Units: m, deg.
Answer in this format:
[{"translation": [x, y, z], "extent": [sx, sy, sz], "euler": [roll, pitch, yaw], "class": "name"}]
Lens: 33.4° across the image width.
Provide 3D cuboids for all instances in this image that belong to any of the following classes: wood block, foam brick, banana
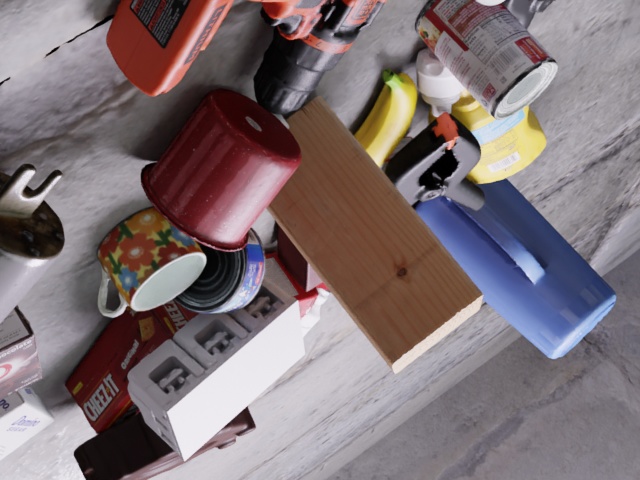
[{"translation": [0.031, -0.003, 0.867], "extent": [0.091, 0.206, 0.090], "euler": [-37, 167, -3], "class": "wood block"}, {"translation": [-0.007, 0.001, 1.051], "extent": [0.053, 0.051, 0.078], "euler": [-30, 150, -22], "class": "foam brick"}, {"translation": [0.037, -0.088, 0.966], "extent": [0.069, 0.037, 0.198], "euler": [-1, 142, -34], "class": "banana"}]

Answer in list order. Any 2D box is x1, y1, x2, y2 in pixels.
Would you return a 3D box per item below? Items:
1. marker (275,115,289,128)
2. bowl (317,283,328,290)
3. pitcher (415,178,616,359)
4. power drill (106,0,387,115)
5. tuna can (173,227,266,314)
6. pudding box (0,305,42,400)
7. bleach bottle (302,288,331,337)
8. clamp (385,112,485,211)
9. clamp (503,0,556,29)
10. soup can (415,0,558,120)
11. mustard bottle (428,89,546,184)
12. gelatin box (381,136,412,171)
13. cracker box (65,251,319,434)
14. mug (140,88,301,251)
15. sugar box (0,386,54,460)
[{"translation": [-0.077, -0.059, 0.835], "extent": [0.121, 0.020, 0.020], "euler": [-38, 163, 0], "class": "marker"}, {"translation": [0.036, 0.006, 1.167], "extent": [0.162, 0.055, 0.162], "euler": [-34, 162, -13], "class": "bowl"}, {"translation": [0.224, 0.019, 1.252], "extent": [0.149, 0.243, 0.145], "euler": [-29, 157, -43], "class": "pitcher"}, {"translation": [-0.037, -0.139, 0.651], "extent": [0.187, 0.057, 0.185], "euler": [-22, 153, -48], "class": "power drill"}, {"translation": [-0.091, 0.020, 0.897], "extent": [0.086, 0.086, 0.033], "euler": [-43, 161, 17], "class": "tuna can"}, {"translation": [-0.275, 0.104, 0.826], "extent": [0.113, 0.039, 0.090], "euler": [-30, 161, -23], "class": "pudding box"}, {"translation": [-0.080, 0.137, 1.263], "extent": [0.251, 0.068, 0.102], "euler": [-44, 163, 14], "class": "bleach bottle"}, {"translation": [0.092, -0.053, 1.017], "extent": [0.164, 0.036, 0.210], "euler": [-21, 160, -7], "class": "clamp"}, {"translation": [0.180, -0.210, 0.927], "extent": [0.120, 0.039, 0.171], "euler": [-47, 158, 11], "class": "clamp"}, {"translation": [0.135, -0.156, 0.866], "extent": [0.068, 0.102, 0.068], "euler": [-34, 162, -13], "class": "soup can"}, {"translation": [0.156, -0.117, 1.034], "extent": [0.096, 0.058, 0.191], "euler": [-24, 156, 14], "class": "mustard bottle"}, {"translation": [0.054, -0.066, 1.058], "extent": [0.089, 0.030, 0.073], "euler": [-14, 150, -50], "class": "gelatin box"}, {"translation": [-0.122, 0.100, 1.063], "extent": [0.213, 0.072, 0.164], "euler": [-14, 151, -50], "class": "cracker box"}, {"translation": [-0.066, -0.057, 0.768], "extent": [0.082, 0.093, 0.117], "euler": [-50, -170, 22], "class": "mug"}, {"translation": [-0.327, 0.188, 0.934], "extent": [0.176, 0.048, 0.093], "euler": [-38, 163, -10], "class": "sugar box"}]
